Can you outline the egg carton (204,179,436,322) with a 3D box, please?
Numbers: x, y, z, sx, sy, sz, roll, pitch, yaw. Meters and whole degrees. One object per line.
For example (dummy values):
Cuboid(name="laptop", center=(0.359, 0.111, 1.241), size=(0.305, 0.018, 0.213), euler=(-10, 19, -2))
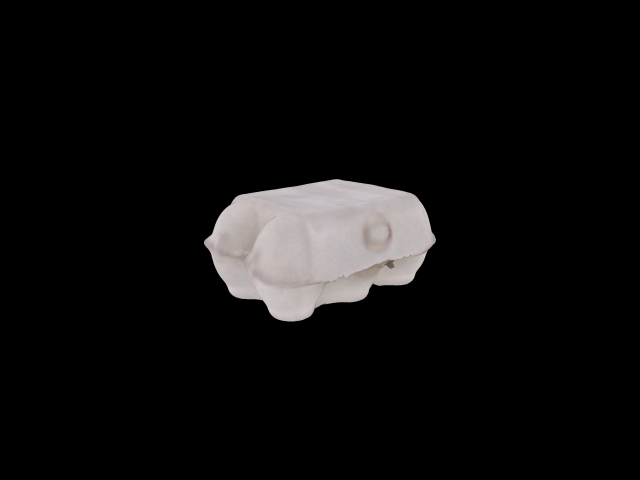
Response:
Cuboid(name="egg carton", center=(0.004, 0.001, 0.400), size=(0.151, 0.069, 0.107), euler=(-14, 21, -40))
